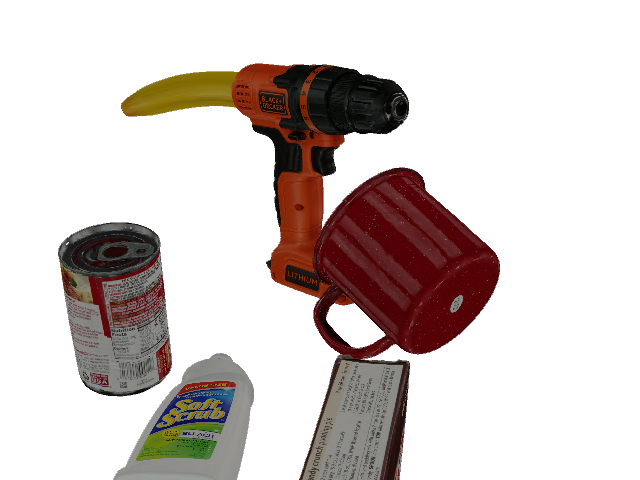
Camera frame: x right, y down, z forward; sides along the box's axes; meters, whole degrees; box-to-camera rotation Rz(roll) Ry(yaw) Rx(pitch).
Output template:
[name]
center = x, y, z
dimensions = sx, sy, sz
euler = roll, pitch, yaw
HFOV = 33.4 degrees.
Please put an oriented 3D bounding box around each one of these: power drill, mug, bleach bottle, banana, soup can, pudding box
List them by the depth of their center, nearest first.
[pudding box]
center = 0.014, 0.115, 0.463
dimensions = 0.039, 0.090, 0.113
euler = 7, 24, 6
[mug]
center = 0.047, 0.024, 0.658
dimensions = 0.082, 0.117, 0.093
euler = 44, -4, 31
[soup can]
center = -0.139, 0.048, 0.738
dimensions = 0.068, 0.102, 0.068
euler = -1, 30, 1
[power drill]
center = 0.006, -0.047, 0.848
dimensions = 0.057, 0.188, 0.185
euler = -20, 23, -35
[bleach bottle]
center = -0.120, 0.177, 1.008
dimensions = 0.102, 0.068, 0.250
euler = -1, 22, 3
[banana]
center = -0.113, -0.151, 1.127
dimensions = 0.198, 0.037, 0.069
euler = 8, 46, 18
